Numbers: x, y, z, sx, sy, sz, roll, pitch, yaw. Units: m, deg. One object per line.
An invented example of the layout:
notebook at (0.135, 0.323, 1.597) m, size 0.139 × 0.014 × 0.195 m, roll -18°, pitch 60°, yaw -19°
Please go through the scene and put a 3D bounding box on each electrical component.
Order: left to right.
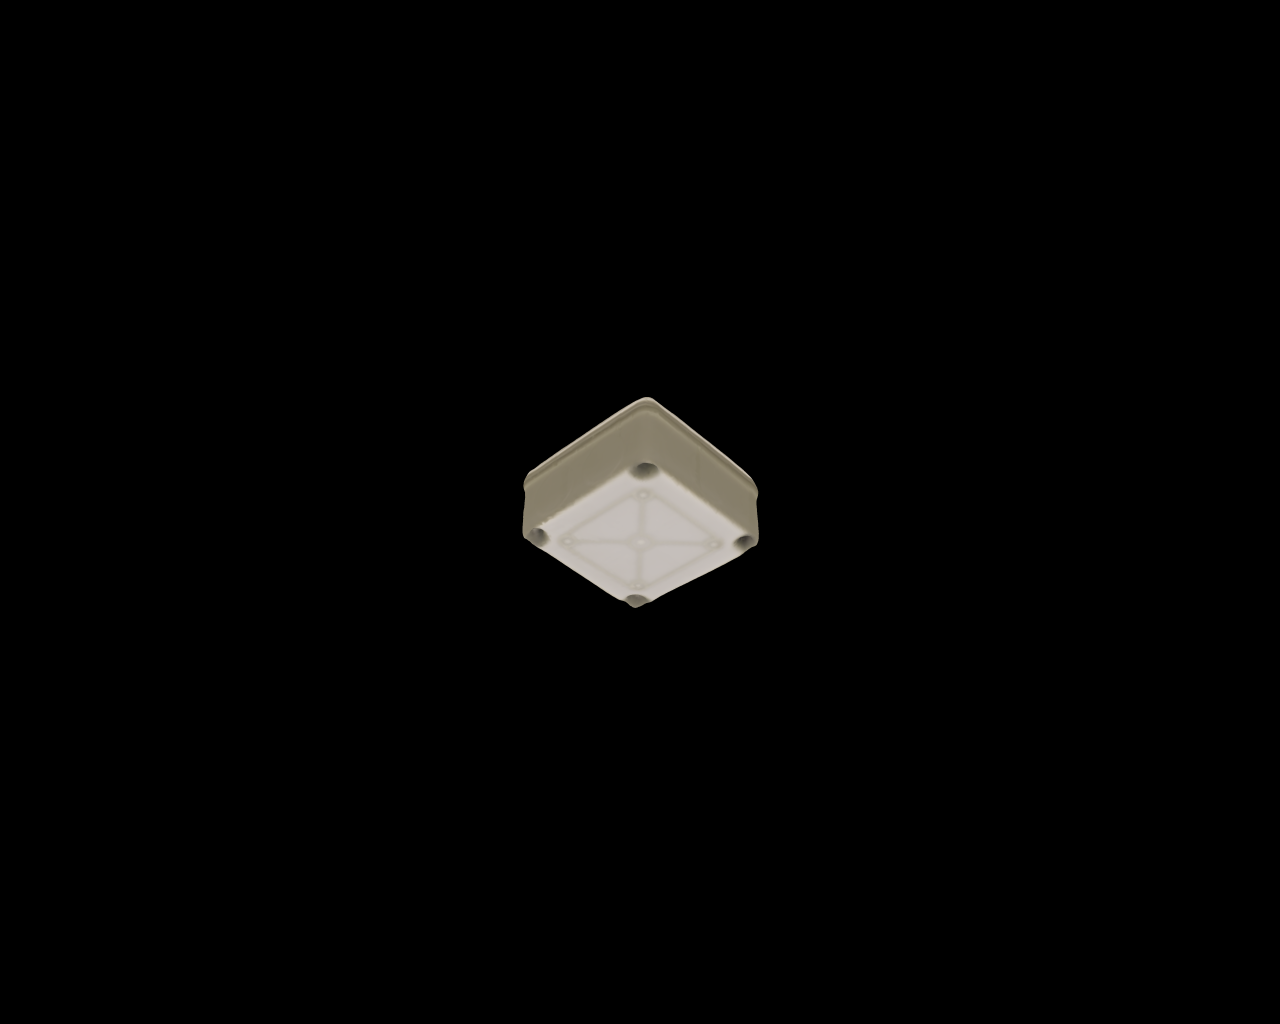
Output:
electrical component at (0.001, -0.003, 0.650) m, size 0.108 × 0.056 × 0.108 m, roll -30°, pitch -49°, yaw 31°
